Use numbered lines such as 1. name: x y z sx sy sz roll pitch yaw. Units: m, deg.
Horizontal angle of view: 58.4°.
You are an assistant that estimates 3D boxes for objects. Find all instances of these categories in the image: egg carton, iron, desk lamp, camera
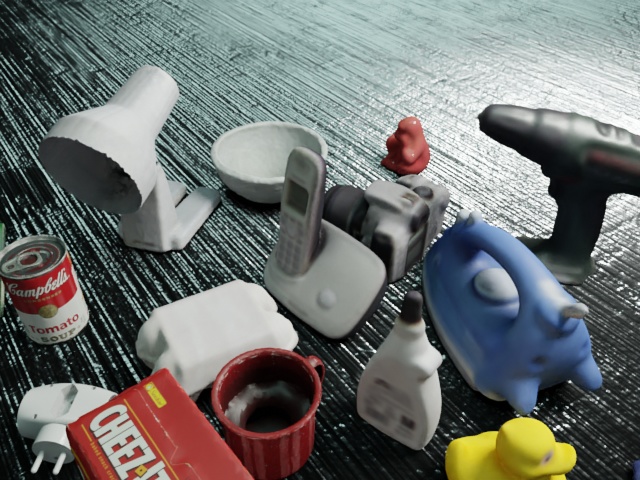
1. egg carton: -0.105 0.103 0.582 0.151 0.069 0.107 -20 44 -24
2. iron: 0.183 0.045 0.603 0.119 0.141 0.257 -13 41 -17
3. desk lamp: -0.220 -0.089 0.700 0.117 0.214 0.203 12 40 13
4. camera: 0.078 -0.038 0.735 0.136 0.101 0.143 25 45 26

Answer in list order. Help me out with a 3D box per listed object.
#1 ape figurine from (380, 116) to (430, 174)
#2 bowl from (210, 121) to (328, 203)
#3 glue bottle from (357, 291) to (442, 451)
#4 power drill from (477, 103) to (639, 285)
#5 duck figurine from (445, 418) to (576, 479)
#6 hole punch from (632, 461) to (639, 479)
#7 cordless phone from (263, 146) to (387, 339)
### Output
1. ape figurine: 0.134 -0.148 0.878 0.076 0.092 0.078 2 39 2
2. bowl: -0.072 -0.103 0.831 0.167 0.075 0.167 1 39 0
3. glue bottle: 0.073 0.109 0.497 0.078 0.173 0.037 26 45 27
4. power drill: 0.285 -0.052 0.672 0.229 0.208 0.075 7 40 8
5. duck figurine: 0.160 0.182 0.479 0.104 0.086 0.077 9 40 10
6. hole punch: 0.314 0.208 0.447 0.108 0.091 0.101 12 40 13
7. cordless phone: 0.006 0.002 0.617 0.147 0.185 0.094 32 48 32
